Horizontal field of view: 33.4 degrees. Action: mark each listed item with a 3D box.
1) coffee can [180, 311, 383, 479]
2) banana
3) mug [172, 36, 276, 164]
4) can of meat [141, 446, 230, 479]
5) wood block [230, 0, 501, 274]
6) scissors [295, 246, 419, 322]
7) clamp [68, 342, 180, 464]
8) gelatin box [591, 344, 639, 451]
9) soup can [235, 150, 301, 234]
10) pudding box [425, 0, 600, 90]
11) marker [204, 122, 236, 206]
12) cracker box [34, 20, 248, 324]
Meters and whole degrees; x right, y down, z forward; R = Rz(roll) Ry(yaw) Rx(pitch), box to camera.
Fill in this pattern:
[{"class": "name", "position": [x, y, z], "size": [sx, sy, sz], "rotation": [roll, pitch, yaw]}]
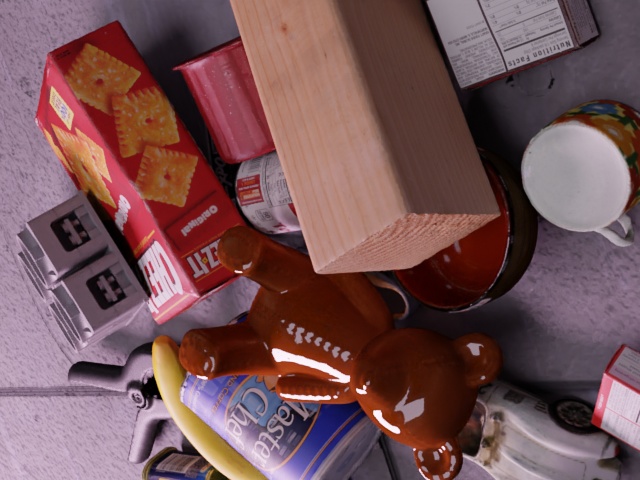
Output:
[{"class": "coffee can", "position": [-0.030, 0.138, 0.874], "size": [0.140, 0.102, 0.103], "rotation": [38, 129, 19]}, {"class": "banana", "position": [-0.091, 0.168, 0.966], "size": [0.197, 0.037, 0.070], "rotation": [45, 118, -9]}, {"class": "mug", "position": [-0.054, -0.109, 0.795], "size": [0.081, 0.093, 0.117], "rotation": [66, 162, -13]}, {"class": "can of meat", "position": [-0.115, 0.254, 1.028], "size": [0.084, 0.057, 0.102], "rotation": [-2, 110, 37]}, {"class": "wood block", "position": [0.024, -0.091, 0.686], "size": [0.090, 0.090, 0.206], "rotation": [-34, 67, 43]}, {"class": "scissors", "position": [-0.006, 0.001, 0.849], "size": [0.202, 0.016, 0.096], "rotation": [26, 122, 28]}, {"class": "clamp", "position": [-0.164, 0.154, 1.032], "size": [0.172, 0.039, 0.120], "rotation": [-21, 107, 40]}, {"class": "gelatin box", "position": [0.225, 0.115, 0.693], "size": [0.089, 0.030, 0.073], "rotation": [29, 153, 25]}, {"class": "soup can", "position": [-0.006, -0.043, 0.793], "size": [0.102, 0.068, 0.068], "rotation": [-9, 105, 41]}, {"class": "pudding box", "position": [0.111, -0.160, 0.666], "size": [0.090, 0.039, 0.113], "rotation": [-15, 103, 40]}, {"class": "marker", "position": [-0.081, -0.052, 0.874], "size": [0.020, 0.020, 0.121], "rotation": [7, 110, 36]}, {"class": "cracker box", "position": [-0.146, -0.045, 0.861], "size": [0.214, 0.072, 0.164], "rotation": [59, 158, 1]}]
